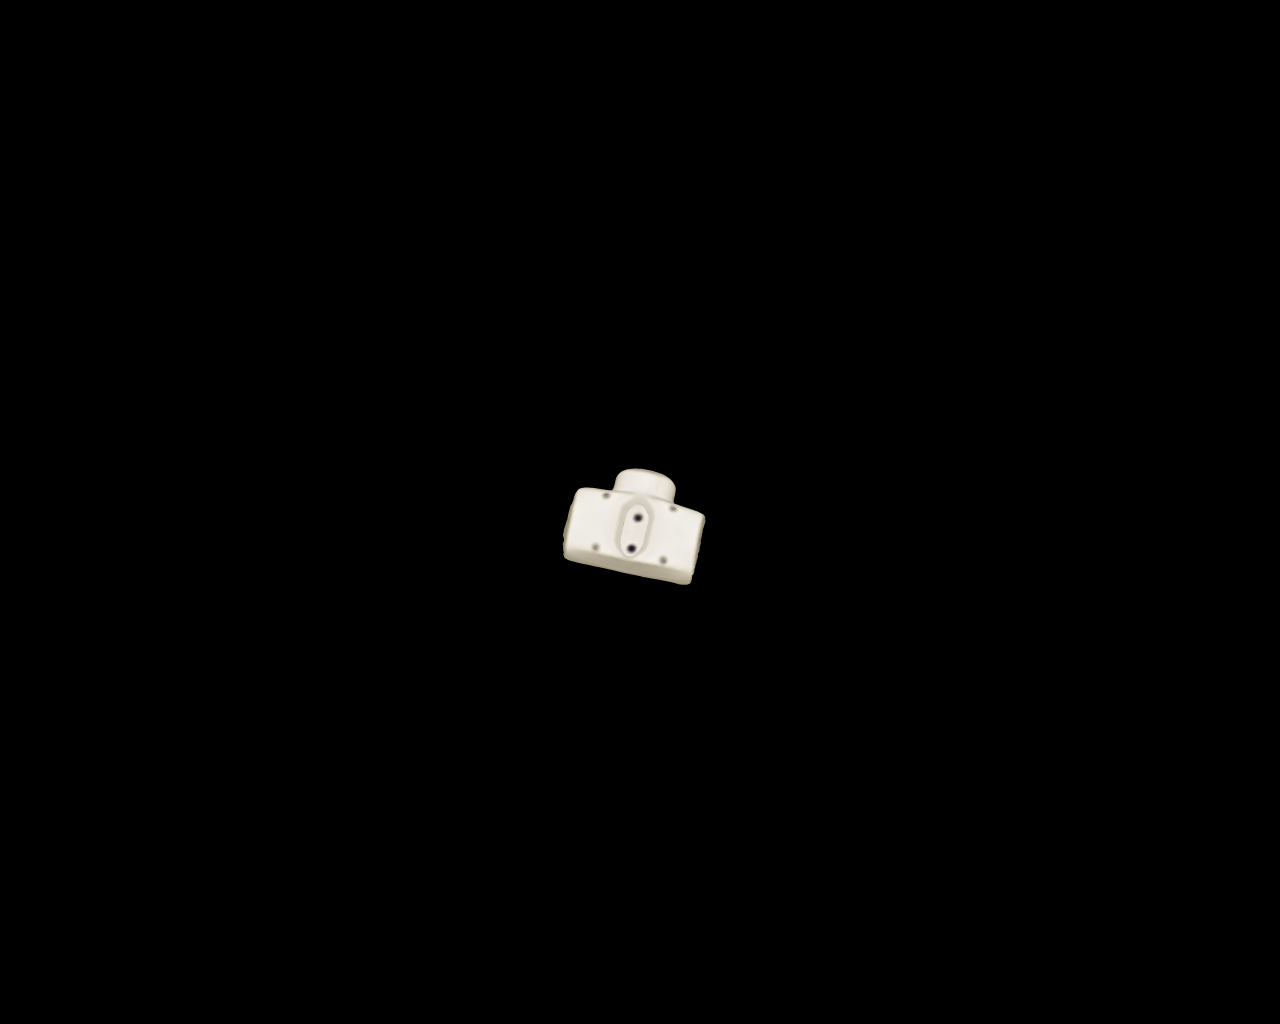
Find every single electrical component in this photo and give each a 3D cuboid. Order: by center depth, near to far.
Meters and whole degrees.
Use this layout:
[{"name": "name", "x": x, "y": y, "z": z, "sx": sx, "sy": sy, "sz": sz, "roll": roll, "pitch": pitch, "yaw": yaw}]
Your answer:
[{"name": "electrical component", "x": 0.001, "y": -0.003, "z": 0.650, "sx": 0.077, "sy": 0.079, "sz": 0.043, "roll": 13, "pitch": -15, "yaw": 4}]
